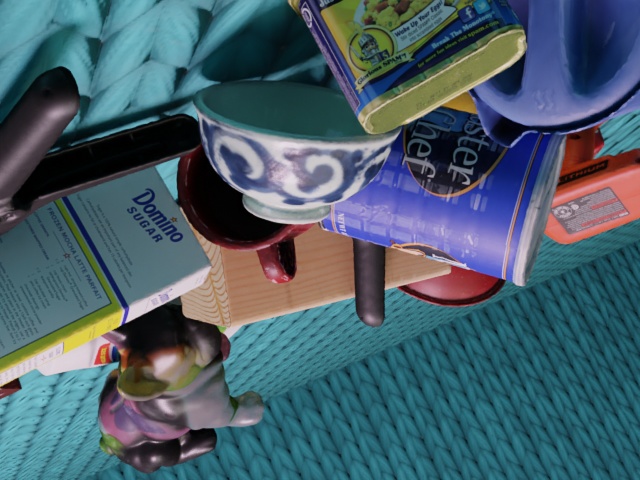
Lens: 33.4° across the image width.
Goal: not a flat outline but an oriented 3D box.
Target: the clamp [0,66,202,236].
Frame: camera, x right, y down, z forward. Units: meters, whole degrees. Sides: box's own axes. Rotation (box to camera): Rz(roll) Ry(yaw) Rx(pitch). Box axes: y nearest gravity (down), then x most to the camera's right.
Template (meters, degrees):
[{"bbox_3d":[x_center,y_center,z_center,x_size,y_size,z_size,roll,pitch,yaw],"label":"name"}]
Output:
[{"bbox_3d":[-0.174,-0.030,0.606,0.210,0.036,0.164,-27,169,21],"label":"clamp"}]

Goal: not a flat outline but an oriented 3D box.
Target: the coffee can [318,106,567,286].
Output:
[{"bbox_3d":[0.081,-0.037,0.706,0.140,0.103,0.102,16,178,15],"label":"coffee can"}]

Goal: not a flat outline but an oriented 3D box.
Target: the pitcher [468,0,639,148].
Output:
[{"bbox_3d":[0.193,-0.150,0.667,0.149,0.145,0.242,-17,179,36],"label":"pitcher"}]

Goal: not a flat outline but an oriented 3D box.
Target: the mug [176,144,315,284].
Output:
[{"bbox_3d":[-0.037,-0.028,0.726,0.093,0.117,0.081,-17,176,14],"label":"mug"}]

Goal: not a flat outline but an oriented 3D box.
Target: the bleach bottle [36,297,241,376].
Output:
[{"bbox_3d":[-0.190,0.086,1.044,0.250,0.068,0.103,-13,160,-39],"label":"bleach bottle"}]

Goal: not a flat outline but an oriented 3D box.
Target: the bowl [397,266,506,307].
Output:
[{"bbox_3d":[0.137,-0.003,1.176,0.161,0.162,0.055,-19,142,-30],"label":"bowl"}]

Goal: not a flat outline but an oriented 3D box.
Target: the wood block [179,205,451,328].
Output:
[{"bbox_3d":[-0.005,0.001,0.861,0.205,0.091,0.090,-12,-171,-30],"label":"wood block"}]

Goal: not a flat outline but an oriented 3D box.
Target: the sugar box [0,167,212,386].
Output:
[{"bbox_3d":[-0.167,0.022,0.677,0.176,0.093,0.048,-26,168,-24],"label":"sugar box"}]

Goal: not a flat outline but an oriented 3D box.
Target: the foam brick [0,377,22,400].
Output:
[{"bbox_3d":[-0.322,0.129,0.974,0.078,0.051,0.053,-26,169,1],"label":"foam brick"}]

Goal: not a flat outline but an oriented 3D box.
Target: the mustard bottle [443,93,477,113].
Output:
[{"bbox_3d":[0.117,-0.095,0.825,0.096,0.058,0.192,-9,175,-42],"label":"mustard bottle"}]

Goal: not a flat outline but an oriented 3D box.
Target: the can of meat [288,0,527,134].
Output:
[{"bbox_3d":[0.047,-0.116,0.565,0.102,0.084,0.057,-29,166,8],"label":"can of meat"}]

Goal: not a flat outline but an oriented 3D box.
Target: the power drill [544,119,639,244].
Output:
[{"bbox_3d":[0.227,-0.097,0.834,0.185,0.187,0.057,-25,128,33],"label":"power drill"}]

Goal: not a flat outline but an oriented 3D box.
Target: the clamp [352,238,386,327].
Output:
[{"bbox_3d":[0.052,-0.031,0.816,0.120,0.171,0.039,-37,-150,-30],"label":"clamp"}]

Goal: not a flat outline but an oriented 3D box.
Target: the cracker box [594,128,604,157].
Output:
[{"bbox_3d":[0.155,-0.064,1.075,0.213,0.072,0.164,-18,167,-31],"label":"cracker box"}]
